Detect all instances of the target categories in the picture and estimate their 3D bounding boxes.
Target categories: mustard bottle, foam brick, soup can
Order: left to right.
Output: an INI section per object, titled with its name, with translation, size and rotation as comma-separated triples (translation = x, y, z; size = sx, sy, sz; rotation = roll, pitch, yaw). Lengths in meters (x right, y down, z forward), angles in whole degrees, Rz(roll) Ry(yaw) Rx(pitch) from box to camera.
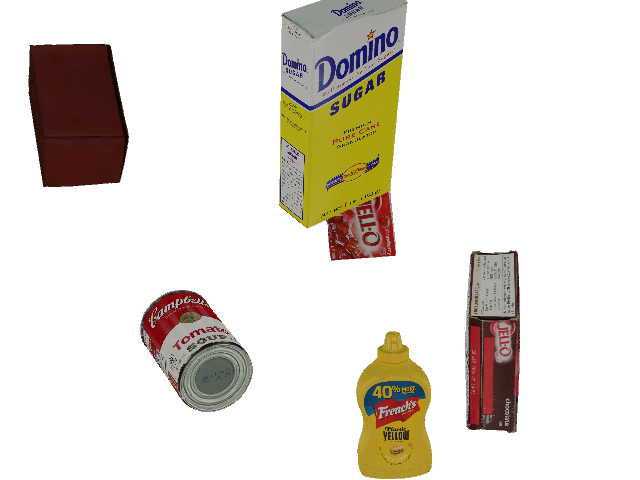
[foam brick]
translation = -0.156, -0.080, 0.684
size = 0.051, 0.078, 0.053
rotation = -5, -31, -20
[soup can]
translation = -0.109, 0.095, 0.924
size = 0.068, 0.068, 0.102
rotation = 0, 23, -28
[mustard bottle]
translation = 0.095, 0.210, 1.380
size = 0.096, 0.192, 0.058
rotation = -2, 14, -1

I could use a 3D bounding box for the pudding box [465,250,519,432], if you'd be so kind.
[pudding box]
translation = 0.124, 0.069, 0.763
size = 0.039, 0.090, 0.113
rotation = 1, 24, 7

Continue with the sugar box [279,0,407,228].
[sugar box]
translation = 0.016, -0.103, 0.834
size = 0.093, 0.176, 0.048
rotation = -26, 49, -29

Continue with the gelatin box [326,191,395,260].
[gelatin box]
translation = 0.043, -0.024, 1.168
size = 0.073, 0.089, 0.030
rotation = -4, 29, 7
